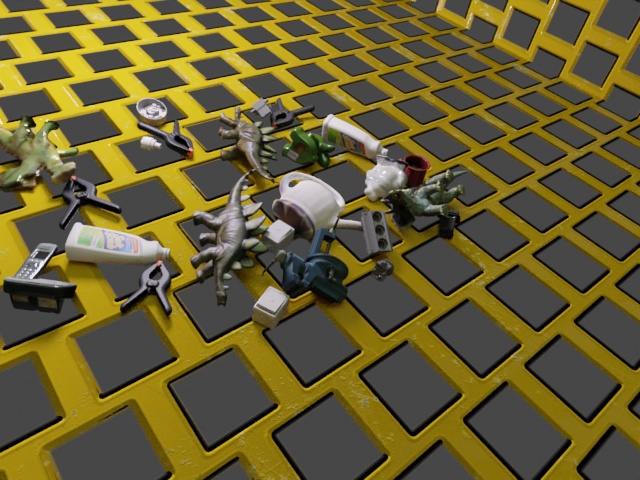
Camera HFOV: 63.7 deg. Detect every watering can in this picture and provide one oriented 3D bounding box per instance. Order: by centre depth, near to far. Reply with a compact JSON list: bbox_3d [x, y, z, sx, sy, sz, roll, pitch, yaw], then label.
[{"bbox_3d":[0.005,-0.078,1.546,0.350,0.101,0.228,38,49,14],"label":"watering can"}]

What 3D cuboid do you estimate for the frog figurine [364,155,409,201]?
[{"bbox_3d":[0.217,-0.192,1.730,0.137,0.121,0.161,25,79,2],"label":"frog figurine"}]

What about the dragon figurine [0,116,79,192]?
[{"bbox_3d":[-0.896,-0.246,1.540,0.410,0.119,0.249,8,50,9],"label":"dragon figurine"}]
